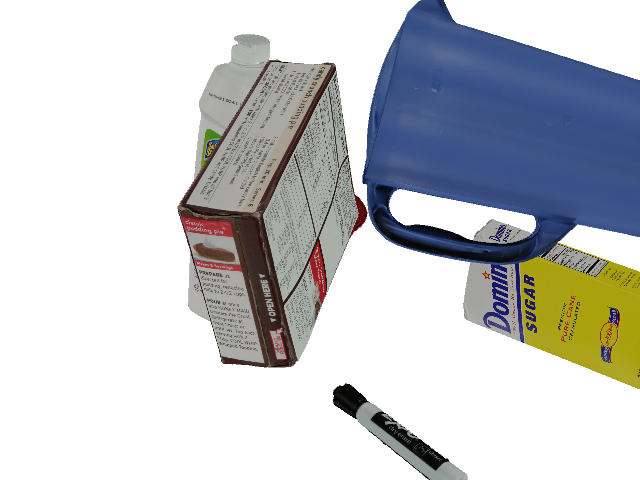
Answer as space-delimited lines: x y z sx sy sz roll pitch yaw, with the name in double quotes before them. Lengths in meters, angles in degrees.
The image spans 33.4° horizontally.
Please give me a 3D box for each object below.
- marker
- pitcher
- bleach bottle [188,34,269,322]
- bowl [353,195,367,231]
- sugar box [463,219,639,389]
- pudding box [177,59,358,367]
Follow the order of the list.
"marker" 0.052 0.136 0.743 0.020 0.020 0.121 0 26 -47
"pitcher" 0.154 -0.068 0.787 0.243 0.149 0.145 15 45 0
"bleach bottle" -0.059 -0.046 0.903 0.103 0.251 0.068 18 28 25
"bowl" -0.035 -0.016 1.115 0.162 0.055 0.162 7 27 -4
"sugar box" 0.214 0.054 0.930 0.176 0.093 0.048 19 34 25
"pudding box" -0.018 -0.013 0.473 0.039 0.090 0.113 3 41 17
